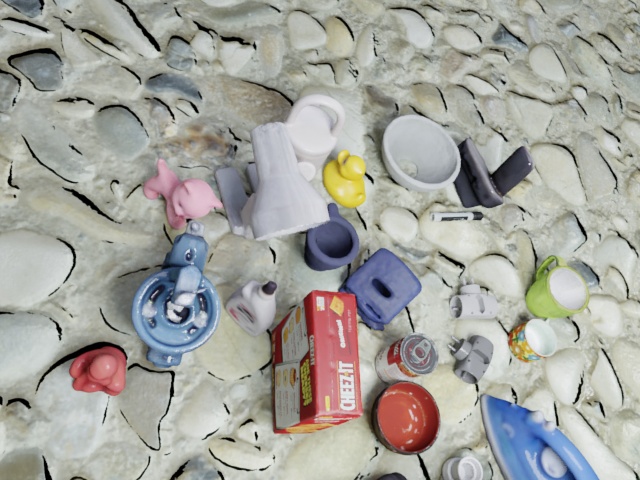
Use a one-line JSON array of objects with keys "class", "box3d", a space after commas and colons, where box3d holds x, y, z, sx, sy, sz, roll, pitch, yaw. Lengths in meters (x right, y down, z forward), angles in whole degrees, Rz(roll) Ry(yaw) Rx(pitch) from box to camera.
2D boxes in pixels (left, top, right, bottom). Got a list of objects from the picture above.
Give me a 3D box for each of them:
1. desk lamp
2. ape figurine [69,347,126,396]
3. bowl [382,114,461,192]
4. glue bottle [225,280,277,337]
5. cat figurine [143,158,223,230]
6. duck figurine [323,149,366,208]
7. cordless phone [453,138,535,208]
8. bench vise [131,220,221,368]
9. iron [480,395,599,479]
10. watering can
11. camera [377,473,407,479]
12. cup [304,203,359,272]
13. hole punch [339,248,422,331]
[{"class": "desk lamp", "box3d": [-0.082, -0.075, 0.909, 0.118, 0.213, 0.203, -14, 73, -26]}, {"class": "ape figurine", "box3d": [-0.297, 0.178, 0.781, 0.078, 0.092, 0.076, 44, 59, 2]}, {"class": "bowl", "box3d": [0.187, -0.159, 1.133, 0.168, 0.074, 0.167, 8, 64, -18]}, {"class": "glue bottle", "box3d": [-0.093, 0.092, 0.852, 0.078, 0.173, 0.037, 41, 59, 1]}, {"class": "cat figurine", "box3d": [-0.218, -0.077, 0.912, 0.128, 0.117, 0.067, 47, 59, 4]}, {"class": "duck figurine", "box3d": [0.057, -0.118, 1.056, 0.078, 0.086, 0.104, -21, 76, -28]}, {"class": "cordless phone", "box3d": [0.343, -0.154, 1.127, 0.094, 0.184, 0.147, -18, 74, -27]}, {"class": "bench vise", "box3d": [-0.201, 0.058, 0.799, 0.122, 0.219, 0.207, -3, 68, -22]}, {"class": "iron", "box3d": [0.376, 0.356, 0.935, 0.119, 0.141, 0.258, -29, 80, -29]}, {"class": "watering can", "box3d": [-0.018, -0.177, 0.991, 0.101, 0.193, 0.173, -5, 69, -23]}, {"class": "camera", "box3d": [0.084, 0.409, 0.821, 0.137, 0.100, 0.143, -20, 76, -28]}, {"class": "cup", "box3d": [0.009, 0.003, 0.978, 0.092, 0.094, 0.118, 7, 65, -18]}, {"class": "hole punch", "box3d": [0.104, 0.085, 0.981, 0.108, 0.091, 0.101, 45, 59, 3]}]
